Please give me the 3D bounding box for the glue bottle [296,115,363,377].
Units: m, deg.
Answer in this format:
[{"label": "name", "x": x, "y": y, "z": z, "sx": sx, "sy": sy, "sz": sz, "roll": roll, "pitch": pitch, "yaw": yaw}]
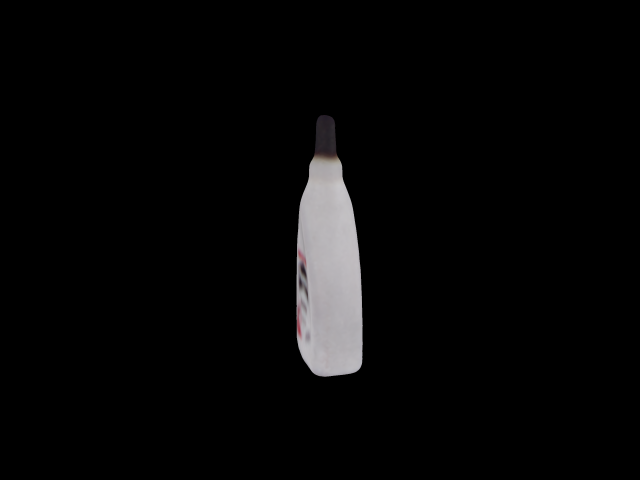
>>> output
[{"label": "glue bottle", "x": 0.004, "y": 0.001, "z": 0.400, "sx": 0.037, "sy": 0.173, "sz": 0.078, "roll": -3, "pitch": 11, "yaw": -16}]
